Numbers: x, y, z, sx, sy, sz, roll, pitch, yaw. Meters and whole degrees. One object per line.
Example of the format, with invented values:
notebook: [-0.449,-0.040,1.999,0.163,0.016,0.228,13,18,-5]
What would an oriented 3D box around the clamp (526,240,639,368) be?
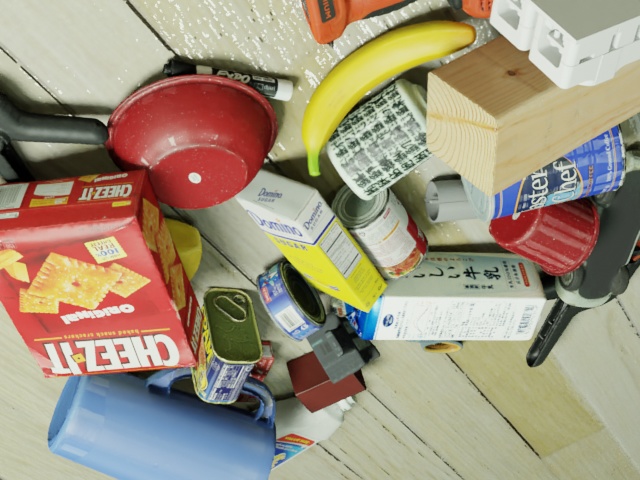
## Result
clamp: [0.292,0.059,1.288,0.210,0.036,0.164,-40,127,20]

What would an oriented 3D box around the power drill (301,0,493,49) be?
power drill: [0.070,-0.244,0.875,0.187,0.057,0.184,-15,138,-2]

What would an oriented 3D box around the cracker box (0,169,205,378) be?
cracker box: [-0.215,0.039,1.006,0.164,0.072,0.213,-5,135,9]

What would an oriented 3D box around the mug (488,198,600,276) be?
mug: [0.233,-0.016,1.161,0.081,0.093,0.117,22,161,-29]

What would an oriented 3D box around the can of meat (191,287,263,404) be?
can of meat: [-0.107,0.118,1.175,0.057,0.102,0.084,5,136,-23]

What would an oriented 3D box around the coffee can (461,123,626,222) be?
coffee can: [0.217,-0.083,1.062,0.140,0.103,0.103,-13,138,-4]

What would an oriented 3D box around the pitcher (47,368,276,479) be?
pitcher: [-0.176,0.219,1.224,0.242,0.149,0.145,24,146,-18]

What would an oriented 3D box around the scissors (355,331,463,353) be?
scissors: [0.130,0.107,1.259,0.096,0.016,0.201,-23,156,26]

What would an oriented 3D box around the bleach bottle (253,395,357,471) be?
bleach bottle: [-0.070,0.250,1.360,0.251,0.068,0.102,-30,137,11]

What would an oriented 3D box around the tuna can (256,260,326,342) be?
tuna can: [-0.030,0.065,1.154,0.034,0.086,0.086,-33,136,16]

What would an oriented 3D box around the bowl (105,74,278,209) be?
bowl: [-0.115,-0.077,0.980,0.162,0.055,0.162,-7,145,-5]

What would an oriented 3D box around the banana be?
banana: [0.049,-0.145,0.973,0.198,0.069,0.037,-41,172,15]

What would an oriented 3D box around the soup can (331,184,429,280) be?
soup can: [0.062,-0.012,1.114,0.068,0.068,0.102,-28,136,13]

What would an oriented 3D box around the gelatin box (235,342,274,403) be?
gelatin box: [-0.102,0.158,1.272,0.073,0.030,0.089,5,134,-22]

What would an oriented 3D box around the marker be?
marker: [-0.083,-0.144,0.962,0.121,0.020,0.020,7,133,-24]

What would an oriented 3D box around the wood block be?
wood block: [0.203,-0.136,0.954,0.205,0.091,0.090,-28,139,-22]

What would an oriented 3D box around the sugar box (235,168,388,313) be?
sugar box: [-0.007,0.002,1.086,0.048,0.093,0.176,-56,138,-13]

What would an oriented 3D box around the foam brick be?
foam brick: [0.008,0.166,1.299,0.078,0.053,0.051,-24,138,9]

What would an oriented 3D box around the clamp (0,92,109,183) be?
clamp: [-0.274,-0.099,0.934,0.120,0.039,0.171,-35,139,19]

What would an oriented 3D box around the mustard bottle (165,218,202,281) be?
mustard bottle: [-0.187,0.061,1.119,0.096,0.058,0.192,3,135,-19]
